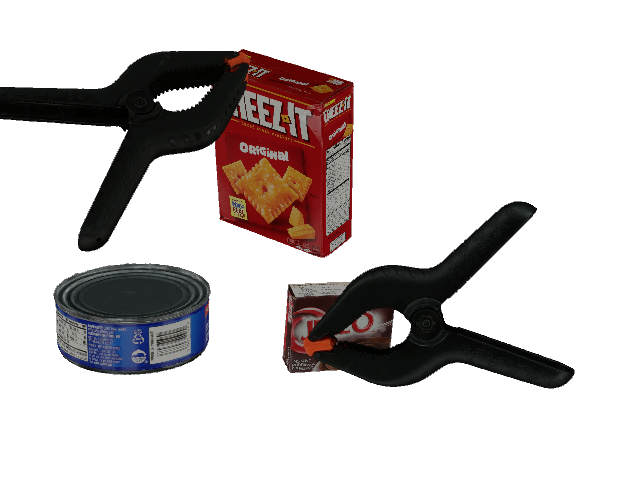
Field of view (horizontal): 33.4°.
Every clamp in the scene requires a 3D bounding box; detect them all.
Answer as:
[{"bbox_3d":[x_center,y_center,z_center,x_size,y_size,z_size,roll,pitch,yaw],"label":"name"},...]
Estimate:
[{"bbox_3d":[0.078,0.058,0.689,0.171,0.120,0.039,-22,-5,12],"label":"clamp"},{"bbox_3d":[-0.137,-0.085,0.815,0.209,0.165,0.036,-24,-26,-23],"label":"clamp"}]

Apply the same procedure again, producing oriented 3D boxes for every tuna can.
[{"bbox_3d":[-0.104,0.043,0.595,0.086,0.034,0.086,2,18,-1],"label":"tuna can"}]

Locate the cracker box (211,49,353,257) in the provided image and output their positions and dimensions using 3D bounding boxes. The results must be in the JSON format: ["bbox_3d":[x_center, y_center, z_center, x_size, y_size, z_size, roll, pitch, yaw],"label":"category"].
[{"bbox_3d":[-0.046,-0.101,1.274,0.164,0.214,0.072,21,40,28],"label":"cracker box"}]

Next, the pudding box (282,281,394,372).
[{"bbox_3d":[0.019,0.090,1.128,0.113,0.090,0.039,-3,26,-15],"label":"pudding box"}]
